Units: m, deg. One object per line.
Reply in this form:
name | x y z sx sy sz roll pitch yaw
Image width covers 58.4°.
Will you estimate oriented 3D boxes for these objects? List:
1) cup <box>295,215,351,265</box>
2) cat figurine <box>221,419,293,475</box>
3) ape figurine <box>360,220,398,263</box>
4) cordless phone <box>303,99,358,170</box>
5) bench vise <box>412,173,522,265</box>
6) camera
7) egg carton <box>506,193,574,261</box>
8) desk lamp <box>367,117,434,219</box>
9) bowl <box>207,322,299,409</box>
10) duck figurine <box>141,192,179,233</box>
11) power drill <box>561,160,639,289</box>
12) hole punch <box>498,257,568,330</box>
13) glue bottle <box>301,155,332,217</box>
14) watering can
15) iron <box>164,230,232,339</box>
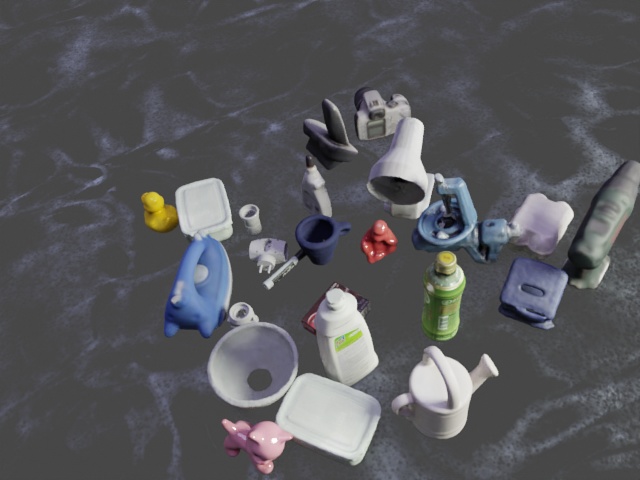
cup | 0.011 0.004 1.207 0.118 0.095 0.091 -15 51 -4
cat figurine | -0.107 0.329 0.945 0.127 0.118 0.067 17 56 21
ape figurine | 0.124 -0.005 1.202 0.077 0.092 0.076 7 52 14
cordless phone | 0.017 -0.279 1.378 0.094 0.185 0.147 -34 54 -19
bench vise | 0.288 -0.053 1.135 0.207 0.220 0.121 -8 50 2
camera | 0.148 -0.343 1.467 0.143 0.101 0.136 -14 51 -3
egg carton | 0.453 -0.030 1.191 0.107 0.069 0.150 25 58 25
desk lamp | 0.180 -0.140 1.224 0.117 0.214 0.203 9 53 15
bowl | -0.116 0.239 1.047 0.167 0.075 0.167 -4 51 5
duck figurine | -0.376 -0.071 1.328 0.104 0.086 0.078 35 63 30
power drill | 0.524 -0.012 1.077 0.075 0.209 0.230 26 59 26
hole punch | 0.401 0.100 1.078 0.108 0.091 0.101 19 56 22
glue bottle | -0.013 -0.120 1.261 0.037 0.173 0.078 -37 55 -21
watering can | 0.201 0.236 0.929 0.173 0.194 0.100 -36 55 -20
iron | -0.250 0.066 1.163 0.118 0.142 0.258 0 51 8
